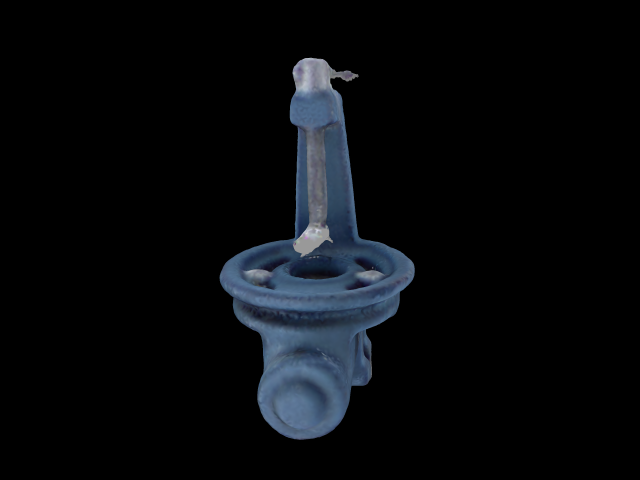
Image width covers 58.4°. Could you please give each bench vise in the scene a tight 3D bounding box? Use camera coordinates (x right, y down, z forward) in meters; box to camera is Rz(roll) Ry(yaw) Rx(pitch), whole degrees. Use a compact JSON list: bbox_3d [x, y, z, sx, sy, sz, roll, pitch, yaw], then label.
[{"bbox_3d":[-0.008,0.001,0.398,0.121,0.220,0.207,0,0,-10],"label":"bench vise"}]
